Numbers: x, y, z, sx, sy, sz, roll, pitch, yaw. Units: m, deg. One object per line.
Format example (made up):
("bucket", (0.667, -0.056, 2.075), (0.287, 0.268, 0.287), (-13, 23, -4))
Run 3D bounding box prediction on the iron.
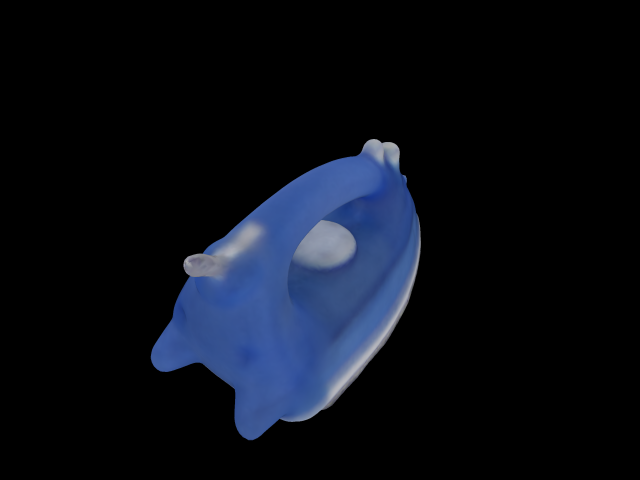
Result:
("iron", (0.004, 0.001, 0.400), (0.118, 0.141, 0.259), (27, 49, 27))
